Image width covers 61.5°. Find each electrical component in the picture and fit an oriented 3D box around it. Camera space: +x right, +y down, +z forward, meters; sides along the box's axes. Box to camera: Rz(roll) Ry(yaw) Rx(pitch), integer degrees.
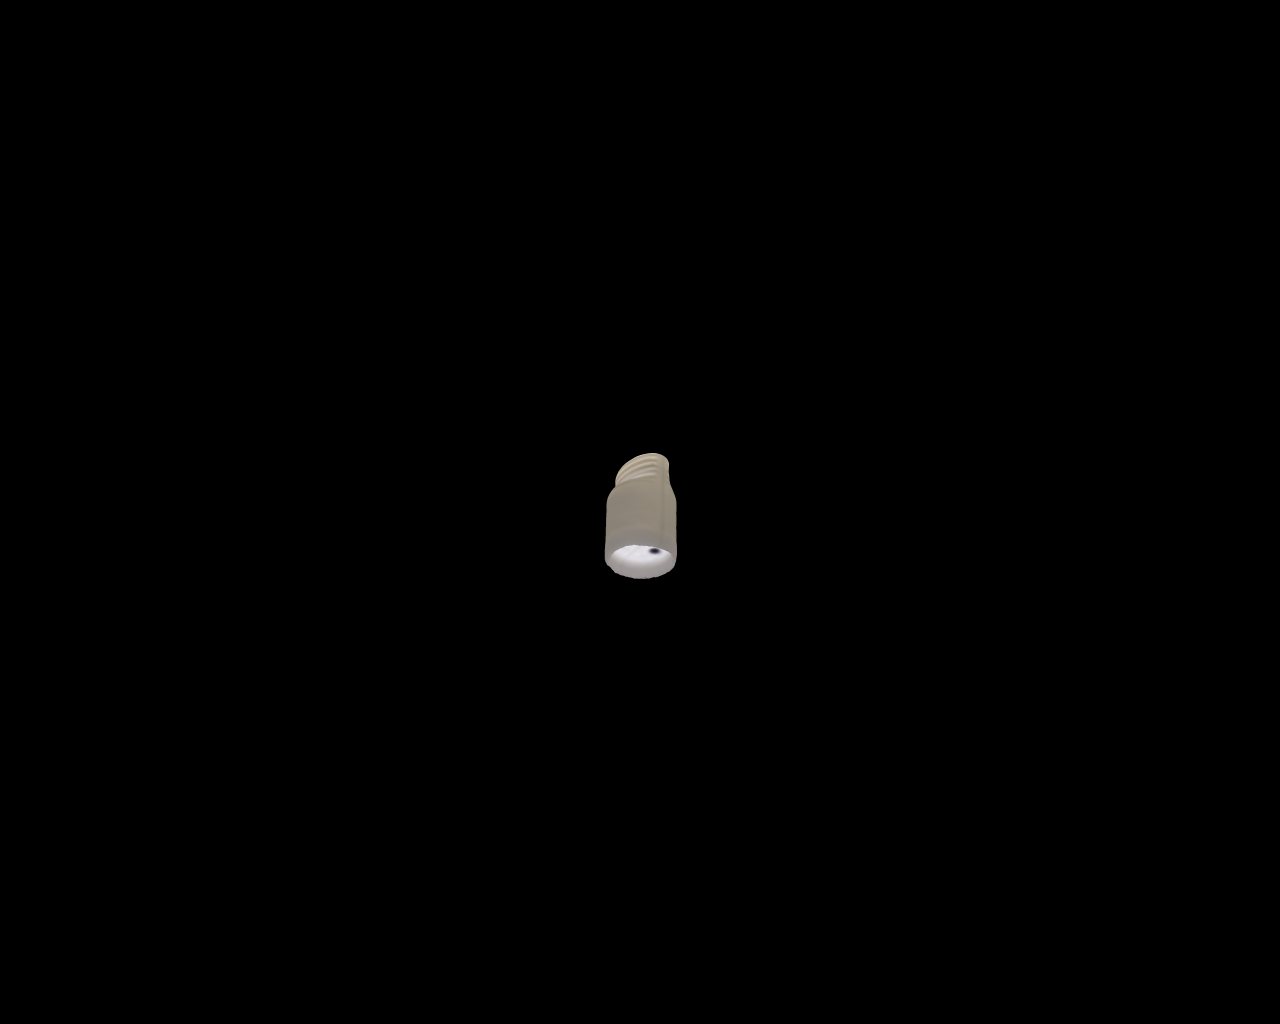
[{"bbox_3d":[0.001,-0.003,0.650,0.043,0.081,0.043,0,-34,0],"label":"electrical component"}]
